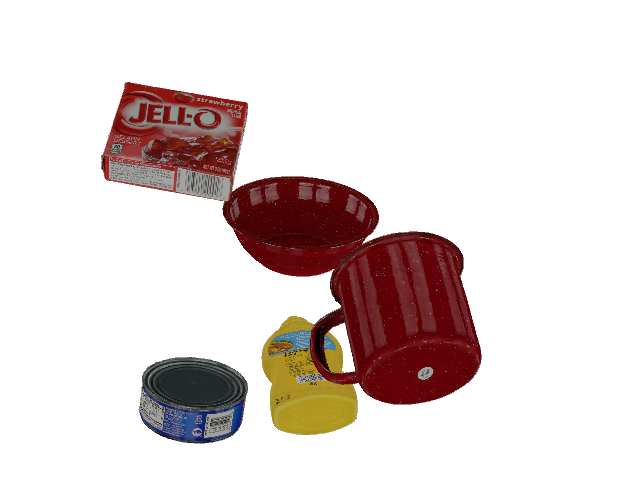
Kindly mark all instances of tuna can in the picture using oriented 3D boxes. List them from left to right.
[{"bbox_3d":[-0.103,0.129,0.865,0.086,0.034,0.086,8,20,-3],"label":"tuna can"}]

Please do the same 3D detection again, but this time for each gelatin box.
[{"bbox_3d":[-0.099,-0.069,0.736,0.089,0.073,0.030,10,-40,-3],"label":"gelatin box"}]

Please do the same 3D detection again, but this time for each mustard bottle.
[{"bbox_3d":[-0.019,0.147,1.251,0.096,0.058,0.191,-6,30,-7],"label":"mustard bottle"}]

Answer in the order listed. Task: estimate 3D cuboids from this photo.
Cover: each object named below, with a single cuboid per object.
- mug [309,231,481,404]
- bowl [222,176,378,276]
[{"bbox_3d":[0.047,0.058,0.705,0.117,0.081,0.093,-21,-39,12],"label":"mug"},{"bbox_3d":[-0.022,-0.009,1.111,0.162,0.055,0.162,3,29,-2],"label":"bowl"}]
